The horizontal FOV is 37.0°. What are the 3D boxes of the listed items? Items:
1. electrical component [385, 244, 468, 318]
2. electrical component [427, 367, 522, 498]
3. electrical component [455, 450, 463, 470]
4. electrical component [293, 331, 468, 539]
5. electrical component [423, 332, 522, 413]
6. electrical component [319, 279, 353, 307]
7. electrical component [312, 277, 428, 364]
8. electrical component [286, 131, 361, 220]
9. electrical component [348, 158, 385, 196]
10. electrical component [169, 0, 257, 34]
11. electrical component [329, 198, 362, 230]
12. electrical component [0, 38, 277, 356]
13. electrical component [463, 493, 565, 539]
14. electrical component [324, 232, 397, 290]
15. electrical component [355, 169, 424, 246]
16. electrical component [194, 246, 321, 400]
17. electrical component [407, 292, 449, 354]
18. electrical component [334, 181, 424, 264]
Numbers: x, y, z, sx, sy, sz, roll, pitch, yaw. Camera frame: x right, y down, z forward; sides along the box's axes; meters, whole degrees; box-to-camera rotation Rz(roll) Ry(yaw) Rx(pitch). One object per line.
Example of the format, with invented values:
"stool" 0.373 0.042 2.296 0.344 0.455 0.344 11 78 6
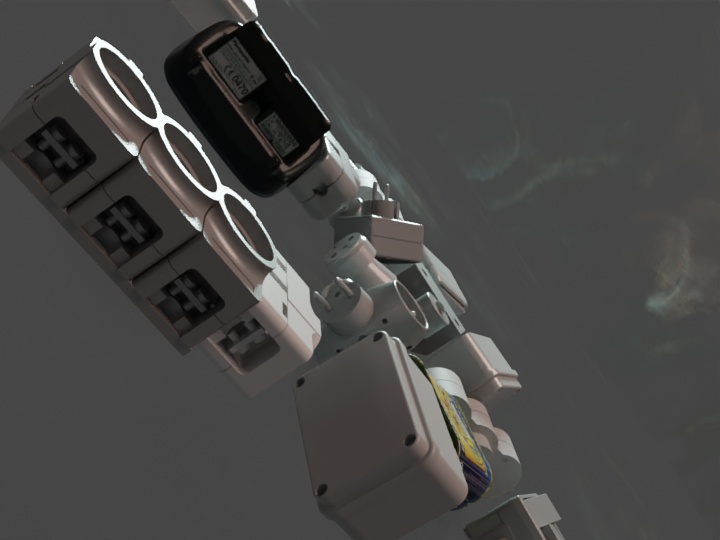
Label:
"electrical component" 0.069 0.026 1.136 0.096 0.062 0.061 40 20 -54
"electrical component" 0.092 0.151 0.915 0.138 0.052 0.073 49 13 -31
"electrical component" 0.032 0.126 0.733 0.048 0.055 0.066 47 15 -37
"electrical component" 0.009 0.101 0.652 0.057 0.078 0.113 52 12 -34
"electrical component" 0.099 0.105 1.002 0.057 0.078 0.113 56 11 16
"electrical component" -0.005 0.037 0.875 0.061 0.035 0.035 53 12 -28
"electrical component" -0.003 0.035 0.781 0.079 0.077 0.043 48 14 -34
"electrical component" -0.038 -0.093 1.044 0.059 0.054 0.095 50 13 -29
"electrical component" -0.011 -0.095 1.187 0.081 0.043 0.043 49 14 -30
"electrical component" -0.158 -0.286 1.071 0.113 0.057 0.078 49 14 -32
"electrical component" 0.002 -0.038 1.094 0.078 0.040 0.040 50 13 -31
"electrical component" -0.115 -0.043 0.577 0.150 0.062 0.089 51 13 -23
"electrical component" 0.131 0.218 0.869 0.061 0.061 0.096 60 12 19
"electrical component" 0.000 0.000 0.970 0.055 0.045 0.045 52 12 -19
"electrical component" 0.024 -0.039 1.155 0.138 0.052 0.073 49 14 -33
"electrical component" -0.060 0.029 0.634 0.055 0.050 0.089 51 13 -23
"electrical component" 0.047 0.050 0.976 0.044 0.065 0.044 53 12 -16
"electrical component" 0.019 -0.047 1.035 0.083 0.047 0.075 7 83 -50
